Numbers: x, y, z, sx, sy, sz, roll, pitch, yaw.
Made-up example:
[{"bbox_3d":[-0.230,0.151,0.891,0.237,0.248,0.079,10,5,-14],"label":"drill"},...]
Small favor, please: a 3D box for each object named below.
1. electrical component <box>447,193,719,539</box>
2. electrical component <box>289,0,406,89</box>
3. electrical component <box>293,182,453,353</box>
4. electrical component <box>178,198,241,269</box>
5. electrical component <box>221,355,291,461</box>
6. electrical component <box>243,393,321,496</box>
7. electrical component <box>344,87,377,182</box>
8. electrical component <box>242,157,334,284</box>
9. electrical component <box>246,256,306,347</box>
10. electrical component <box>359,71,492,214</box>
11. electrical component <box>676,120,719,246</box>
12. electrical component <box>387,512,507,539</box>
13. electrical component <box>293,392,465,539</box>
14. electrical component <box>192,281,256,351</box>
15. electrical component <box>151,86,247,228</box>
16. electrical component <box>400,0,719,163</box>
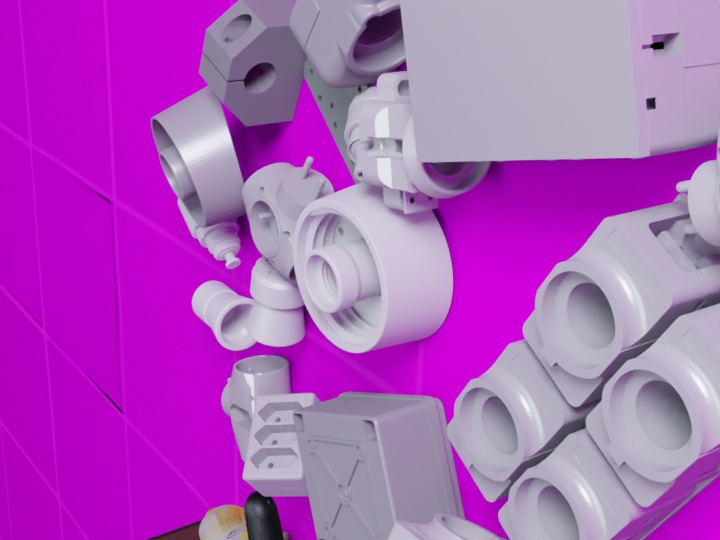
[{"bbox_3d":[0.119,0.068,0.522,0.105,0.060,0.186,58,143,26],"label":"electrical component"},{"bbox_3d":[0.004,-0.154,0.626,0.059,0.054,0.095,60,143,25],"label":"electrical component"},{"bbox_3d":[0.000,0.000,0.672,0.108,0.060,0.108,28,126,47],"label":"electrical component"},{"bbox_3d":[-0.116,-0.036,0.860,0.078,0.040,0.040,62,144,22],"label":"electrical component"},{"bbox_3d":[-0.085,0.107,0.859,0.079,0.043,0.077,17,115,53],"label":"electrical component"},{"bbox_3d":[-0.046,0.136,0.796,0.047,0.076,0.065,-5,58,20],"label":"electrical component"},{"bbox_3d":[0.007,-0.078,0.642,0.035,0.035,0.061,128,159,-50],"label":"electrical component"},{"bbox_3d":[-0.042,-0.044,0.742,0.077,0.044,0.079,59,143,25],"label":"electrical component"},{"bbox_3d":[-0.059,0.022,0.790,0.045,0.045,0.055,41,132,43],"label":"electrical component"},{"bbox_3d":[0.038,-0.070,0.602,0.057,0.058,0.078,18,116,56],"label":"electrical component"},{"bbox_3d":[0.162,-0.030,0.439,0.079,0.044,0.077,-8,94,58],"label":"electrical component"},{"bbox_3d":[0.084,0.195,0.583,0.150,0.089,0.061,27,93,50],"label":"electrical component"},{"bbox_3d":[0.012,0.140,0.712,0.109,0.056,0.108,-7,95,57],"label":"electrical component"},{"bbox_3d":[-0.110,0.034,0.875,0.065,0.044,0.044,31,126,54],"label":"electrical component"},{"bbox_3d":[-0.113,-0.083,0.801,0.099,0.064,0.099,55,162,28],"label":"electrical component"},{"bbox_3d":[0.092,-0.099,0.505,0.150,0.062,0.089,7,107,56],"label":"electrical component"}]
